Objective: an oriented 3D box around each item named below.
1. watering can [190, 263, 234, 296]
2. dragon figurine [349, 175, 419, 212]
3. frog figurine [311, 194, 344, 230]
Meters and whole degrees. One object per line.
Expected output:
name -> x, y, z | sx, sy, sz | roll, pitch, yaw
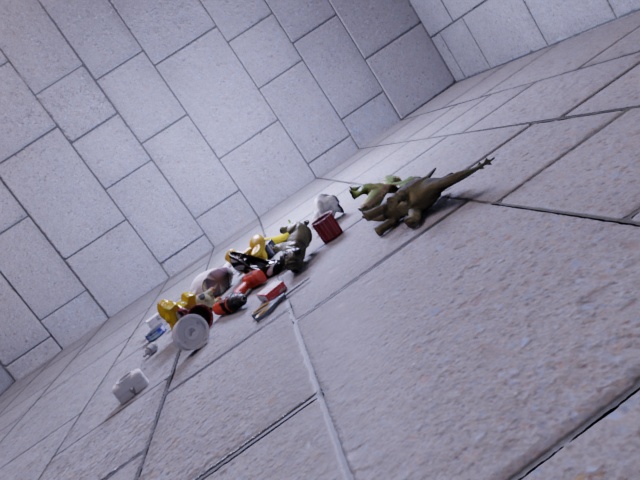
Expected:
watering can -> -0.444, 0.160, 2.206 | 0.222, 0.103, 0.354 | -19, 19, 50
dragon figurine -> 0.231, -0.171, 1.753 | 0.242, 0.121, 0.414 | -24, 12, 6
frog figurine -> 0.006, -0.103, 2.056 | 0.161, 0.124, 0.135 | -47, -19, -18
